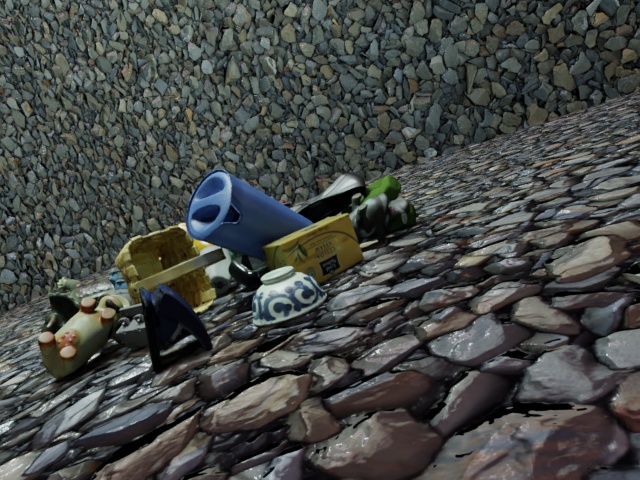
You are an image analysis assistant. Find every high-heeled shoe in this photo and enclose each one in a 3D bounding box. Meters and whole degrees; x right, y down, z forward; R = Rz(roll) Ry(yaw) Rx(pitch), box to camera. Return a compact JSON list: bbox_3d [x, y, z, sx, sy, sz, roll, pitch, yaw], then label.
[{"bbox_3d":[0.001,-0.052,1.210,0.248,0.086,0.145,-53,34,-6],"label":"high-heeled shoe"}]

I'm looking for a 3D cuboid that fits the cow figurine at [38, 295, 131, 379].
[{"bbox_3d":[-0.411,0.168,0.965,0.195,0.085,0.127,-56,-7,-52],"label":"cow figurine"}]

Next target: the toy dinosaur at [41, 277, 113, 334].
[{"bbox_3d":[-0.566,0.146,1.453,0.405,0.131,0.192,-19,19,-31],"label":"toy dinosaur"}]

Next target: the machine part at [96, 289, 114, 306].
[{"bbox_3d":[-0.479,0.143,1.365,0.079,0.079,0.243,-16,9,24],"label":"machine part"}]

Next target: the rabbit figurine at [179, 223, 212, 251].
[{"bbox_3d":[-0.306,0.038,1.286,0.173,0.121,0.162,-29,39,20],"label":"rabbit figurine"}]

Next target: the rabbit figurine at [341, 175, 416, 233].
[{"bbox_3d":[0.138,-0.076,1.245,0.159,0.121,0.170,-40,17,20],"label":"rabbit figurine"}]

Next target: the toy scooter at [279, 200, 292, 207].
[{"bbox_3d":[-0.088,-0.041,1.457,0.075,0.135,0.184,-17,9,6],"label":"toy scooter"}]

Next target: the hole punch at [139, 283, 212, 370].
[{"bbox_3d":[-0.221,0.121,0.808,0.092,0.115,0.142,-13,7,-16],"label":"hole punch"}]

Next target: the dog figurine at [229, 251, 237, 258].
[{"bbox_3d":[-0.190,-0.034,1.363,0.109,0.219,0.191,-15,9,8],"label":"dog figurine"}]

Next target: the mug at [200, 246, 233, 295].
[{"bbox_3d":[-0.238,0.081,1.189,0.109,0.080,0.107,-52,29,13],"label":"mug"}]

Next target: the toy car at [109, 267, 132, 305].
[{"bbox_3d":[-0.388,0.122,1.170,0.109,0.161,0.103,-9,56,24],"label":"toy car"}]

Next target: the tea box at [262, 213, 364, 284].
[{"bbox_3d":[-0.010,0.025,0.978,0.169,0.098,0.068,-28,11,-37],"label":"tea box"}]

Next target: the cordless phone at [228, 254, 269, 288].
[{"bbox_3d":[-0.145,0.061,1.187,0.146,0.088,0.184,-26,-1,-36],"label":"cordless phone"}]

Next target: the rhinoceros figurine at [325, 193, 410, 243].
[{"bbox_3d":[0.097,-0.033,1.104,0.190,0.112,0.073,-32,26,-3],"label":"rhinoceros figurine"}]
